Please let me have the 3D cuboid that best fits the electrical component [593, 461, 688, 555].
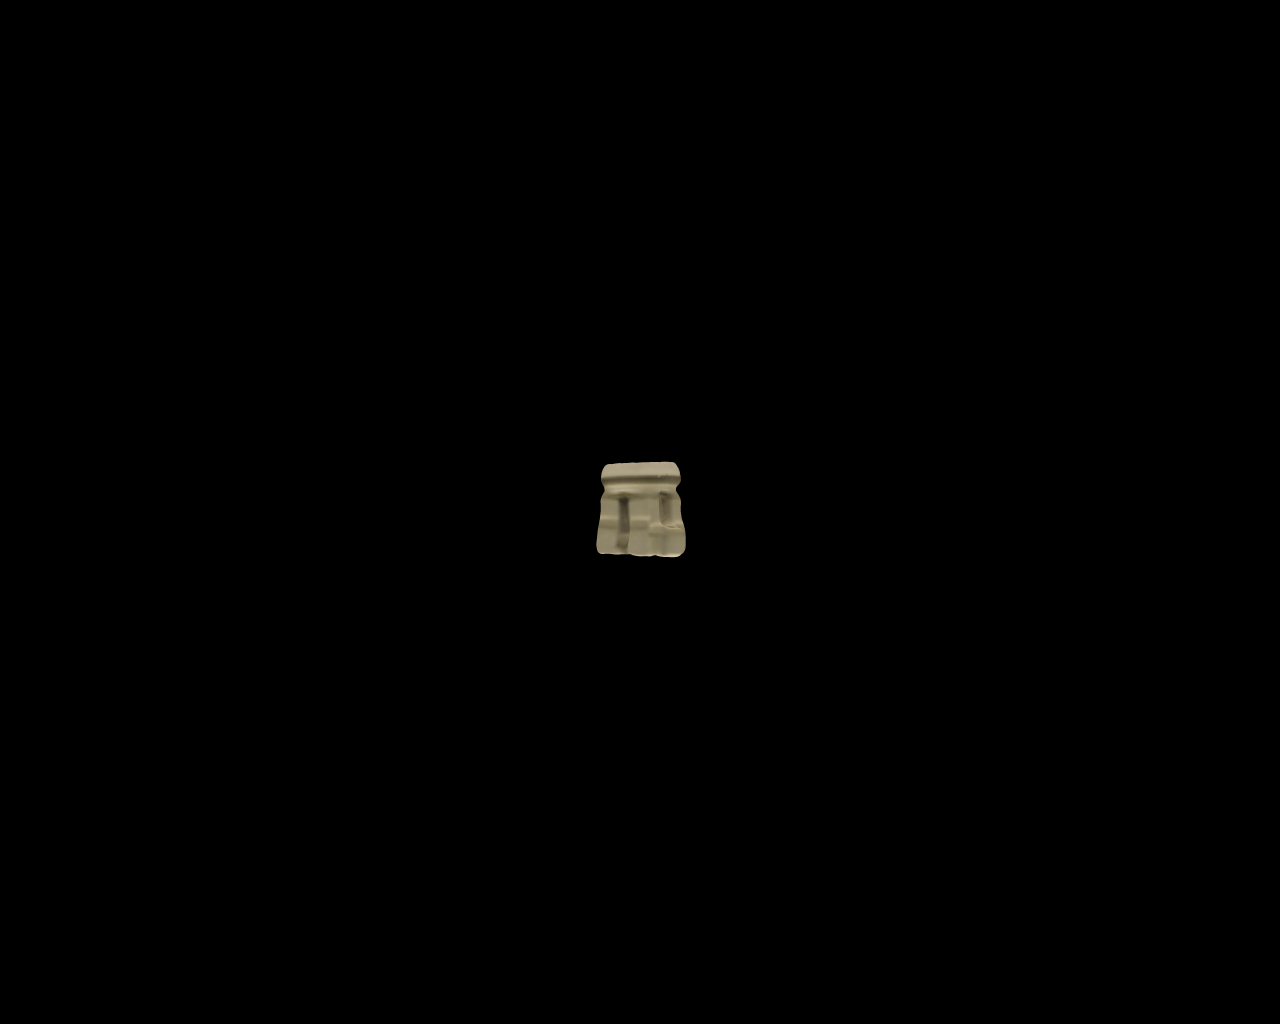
[{"bbox_3d":[0.001,-0.003,0.650,0.066,0.055,0.048,0,0,37],"label":"electrical component"}]
